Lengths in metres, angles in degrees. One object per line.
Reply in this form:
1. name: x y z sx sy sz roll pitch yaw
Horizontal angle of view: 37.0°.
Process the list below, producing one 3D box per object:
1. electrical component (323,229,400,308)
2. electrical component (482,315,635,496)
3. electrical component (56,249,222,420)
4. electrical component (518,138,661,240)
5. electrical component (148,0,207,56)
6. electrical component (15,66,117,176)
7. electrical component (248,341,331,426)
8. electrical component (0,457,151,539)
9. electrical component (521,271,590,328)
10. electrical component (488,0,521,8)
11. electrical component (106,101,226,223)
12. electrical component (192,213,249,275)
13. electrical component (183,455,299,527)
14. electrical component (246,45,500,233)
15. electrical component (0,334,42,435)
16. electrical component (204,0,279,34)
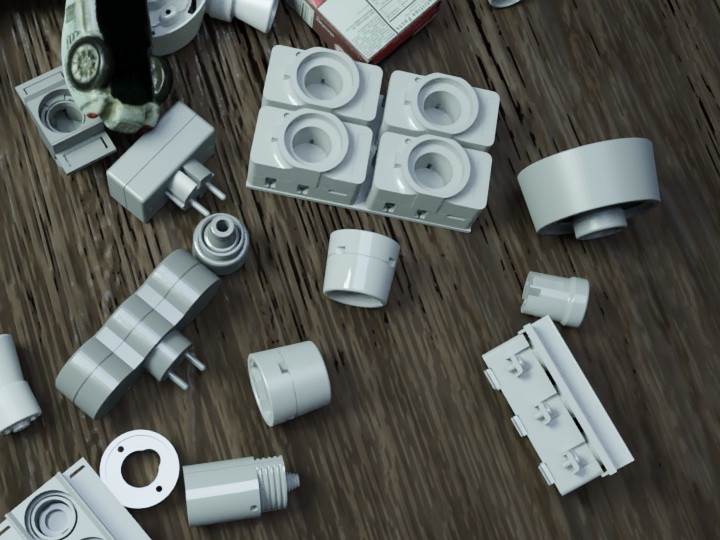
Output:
1. electrical component: 0.000 0.000 0.830 0.055 0.055 0.047 12 75 -5
2. electrical component: 0.147 0.103 0.813 0.063 0.079 0.121 -30 78 6
3. electrical component: -0.148 0.057 0.788 0.074 0.052 0.138 39 70 4
4. electrical component: 0.185 -0.058 0.852 0.108 0.108 0.060 -10 81 -12
5. electrical component: -0.170 -0.225 0.870 0.099 0.064 0.099 3 72 -8
6. electrical component: -0.224 -0.110 0.824 0.042 0.063 0.081 -30 79 -15
7. electrical component: -0.052 0.082 0.795 0.047 0.055 0.055 -16 75 -17
8. electrical component: -0.181 0.201 0.731 0.079 0.063 0.121 -39 82 -18
9. electrical component: 0.155 0.022 0.855 0.046 0.040 0.040 12 71 1
10. electrical component: 0.124 -0.260 0.942 0.040 0.040 0.046 -16 69 -13
11. electrical component: -0.139 -0.072 0.834 0.076 0.047 0.083 39 71 5
12. electrical component: -0.105 -0.023 0.816 0.043 0.062 0.043 3 72 -8
13. electrical component: -0.084 0.156 0.771 0.081 0.043 0.043 -6 73 -11
14. electrical component: 0.011 -0.106 0.862 0.186 0.060 0.105 11 71 -5
15. electrical component: -0.256 0.084 0.769 0.044 0.044 0.065 -27 83 -16
16. electrical component: -0.097 -0.225 0.892 0.055 0.045 0.045 16 71 -3
